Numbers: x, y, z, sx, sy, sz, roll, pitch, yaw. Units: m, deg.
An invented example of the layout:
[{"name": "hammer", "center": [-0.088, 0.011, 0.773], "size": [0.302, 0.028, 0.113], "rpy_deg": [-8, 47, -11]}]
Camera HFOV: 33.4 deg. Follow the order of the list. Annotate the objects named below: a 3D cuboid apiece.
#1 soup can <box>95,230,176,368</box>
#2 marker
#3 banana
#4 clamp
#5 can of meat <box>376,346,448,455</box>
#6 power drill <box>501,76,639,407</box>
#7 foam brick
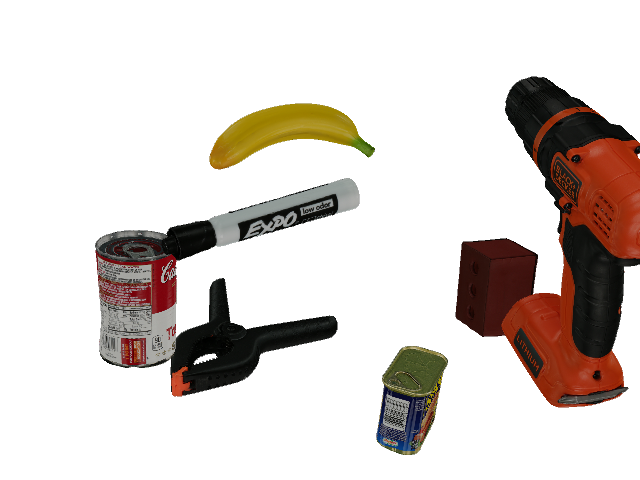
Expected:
[{"name": "soup can", "center": [-0.157, 0.050, 0.914], "size": [0.068, 0.102, 0.068], "rpy_deg": [2, 20, -1]}, {"name": "marker", "center": [-0.033, -0.012, 0.607], "size": [0.120, 0.020, 0.020], "rpy_deg": [-17, 7, -25]}, {"name": "banana", "center": [-0.035, -0.111, 1.105], "size": [0.197, 0.037, 0.070], "rpy_deg": [-9, 47, -31]}, {"name": "clamp", "center": [-0.086, 0.110, 1.152], "size": [0.165, 0.036, 0.209], "rpy_deg": [13, 28, 18]}, {"name": "can of meat", "center": [0.102, 0.181, 1.207], "size": [0.057, 0.084, 0.102], "rpy_deg": [15, 25, 16]}, {"name": "power drill", "center": [0.164, 0.002, 0.713], "size": [0.057, 0.188, 0.184], "rpy_deg": [-9, 35, -11]}, {"name": "foam brick", "center": [0.160, 0.043, 0.978], "size": [0.051, 0.078, 0.053], "rpy_deg": [-6, 20, -23]}]
